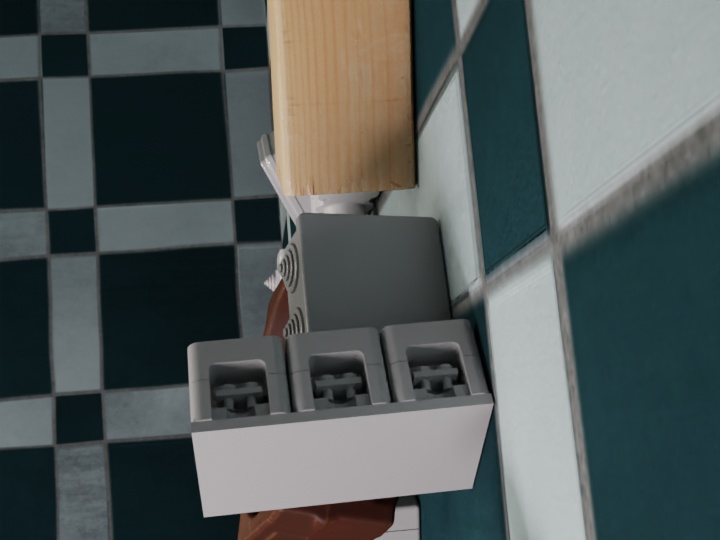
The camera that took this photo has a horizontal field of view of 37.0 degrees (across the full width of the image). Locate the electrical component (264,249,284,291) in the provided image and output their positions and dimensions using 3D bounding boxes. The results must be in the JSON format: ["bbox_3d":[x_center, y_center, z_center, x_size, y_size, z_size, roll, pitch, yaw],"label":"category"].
[{"bbox_3d":[-0.050,0.003,1.096,0.062,0.096,0.061,150,119,-82],"label":"electrical component"}]

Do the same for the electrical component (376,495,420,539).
[{"bbox_3d":[0.016,0.164,0.828,0.083,0.047,0.075,-115,22,-73],"label":"electrical component"}]

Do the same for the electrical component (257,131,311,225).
[{"bbox_3d":[-0.059,-0.095,1.146,0.108,0.056,0.108,61,-177,-21],"label":"electrical component"}]

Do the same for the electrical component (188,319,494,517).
[{"bbox_3d":[-0.013,0.076,0.577,0.089,0.150,0.061,94,169,-50],"label":"electrical component"}]

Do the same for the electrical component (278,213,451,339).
[{"bbox_3d":[0.003,0.017,0.642,0.048,0.100,0.099,129,139,-62],"label":"electrical component"}]

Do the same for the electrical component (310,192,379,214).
[{"bbox_3d":[-0.014,-0.055,0.940,0.138,0.052,0.073,118,148,-78],"label":"electrical component"}]
